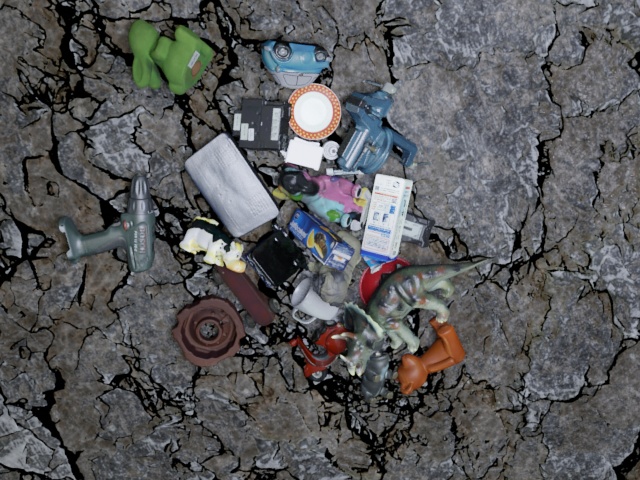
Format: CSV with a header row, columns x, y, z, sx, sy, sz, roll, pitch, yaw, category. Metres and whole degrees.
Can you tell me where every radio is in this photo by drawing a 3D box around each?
x,y,z,sx,sy,sz,roll,pitch,yaw,category
-0.206,-0.126,1.259,0.131,0.073,0.229,-33,103,2,radio

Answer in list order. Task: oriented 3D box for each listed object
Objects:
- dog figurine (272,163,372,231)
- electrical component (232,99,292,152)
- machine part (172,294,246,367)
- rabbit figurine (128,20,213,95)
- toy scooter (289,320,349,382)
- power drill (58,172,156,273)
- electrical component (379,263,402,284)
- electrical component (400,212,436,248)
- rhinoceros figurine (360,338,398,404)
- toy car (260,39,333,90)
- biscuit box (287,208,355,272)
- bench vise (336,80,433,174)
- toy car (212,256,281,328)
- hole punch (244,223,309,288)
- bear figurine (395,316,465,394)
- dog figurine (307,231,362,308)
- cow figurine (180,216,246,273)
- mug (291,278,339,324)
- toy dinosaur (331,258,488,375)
x,y,z,sx,sy,sz,roll,pitch,yaw,category
0.000,-0.108,1.277,0.219,0.191,0.108,22,93,21,dog figurine
-0.135,-0.261,1.224,0.134,0.058,0.114,9,93,19,electrical component
-0.274,0.222,1.336,0.179,0.056,0.179,-1,101,-7,machine part
-0.344,-0.402,1.176,0.170,0.121,0.159,31,105,5,rabbit figurine
0.002,0.268,1.373,0.135,0.075,0.184,40,99,-14,toy scooter
-0.486,-0.032,1.246,0.207,0.086,0.231,-10,106,-13,power drill
0.178,0.103,1.326,0.063,0.021,0.094,1,103,-7,electrical component
0.220,-0.030,1.342,0.119,0.047,0.074,16,100,30,electrical component
0.143,0.330,1.391,0.073,0.112,0.190,-10,117,-23,rhinoceros figurine
-0.058,-0.392,1.208,0.162,0.109,0.102,2,115,-16,toy car
-0.003,-0.004,1.244,0.062,0.203,0.059,22,102,-38,biscuit box
0.150,-0.241,1.261,0.240,0.129,0.223,23,89,-32,bench vise
-0.182,0.124,1.325,0.089,0.053,0.202,-34,98,15,toy car
-0.110,0.046,1.309,0.116,0.092,0.142,-40,95,-24,hole punch
0.270,0.300,1.394,0.196,0.120,0.131,-27,101,5,bear figurine
0.052,0.059,1.272,0.121,0.191,0.172,21,98,-11,dog figurine
-0.239,0.011,1.266,0.167,0.068,0.098,23,85,12,cow figurine
-0.013,0.165,1.345,0.107,0.081,0.109,31,93,-21,mug
0.194,0.140,1.271,0.192,0.131,0.405,39,93,-17,toy dinosaur
